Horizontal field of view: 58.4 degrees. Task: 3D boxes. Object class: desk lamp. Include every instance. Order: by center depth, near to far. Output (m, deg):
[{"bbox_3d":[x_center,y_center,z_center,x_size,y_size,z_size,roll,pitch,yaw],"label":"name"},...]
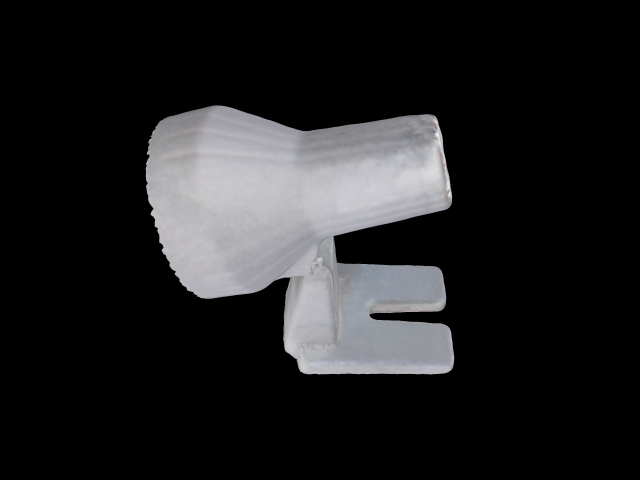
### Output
[{"bbox_3d":[0.004,0.001,0.400,0.203,0.214,0.118,0,53,0],"label":"desk lamp"}]
